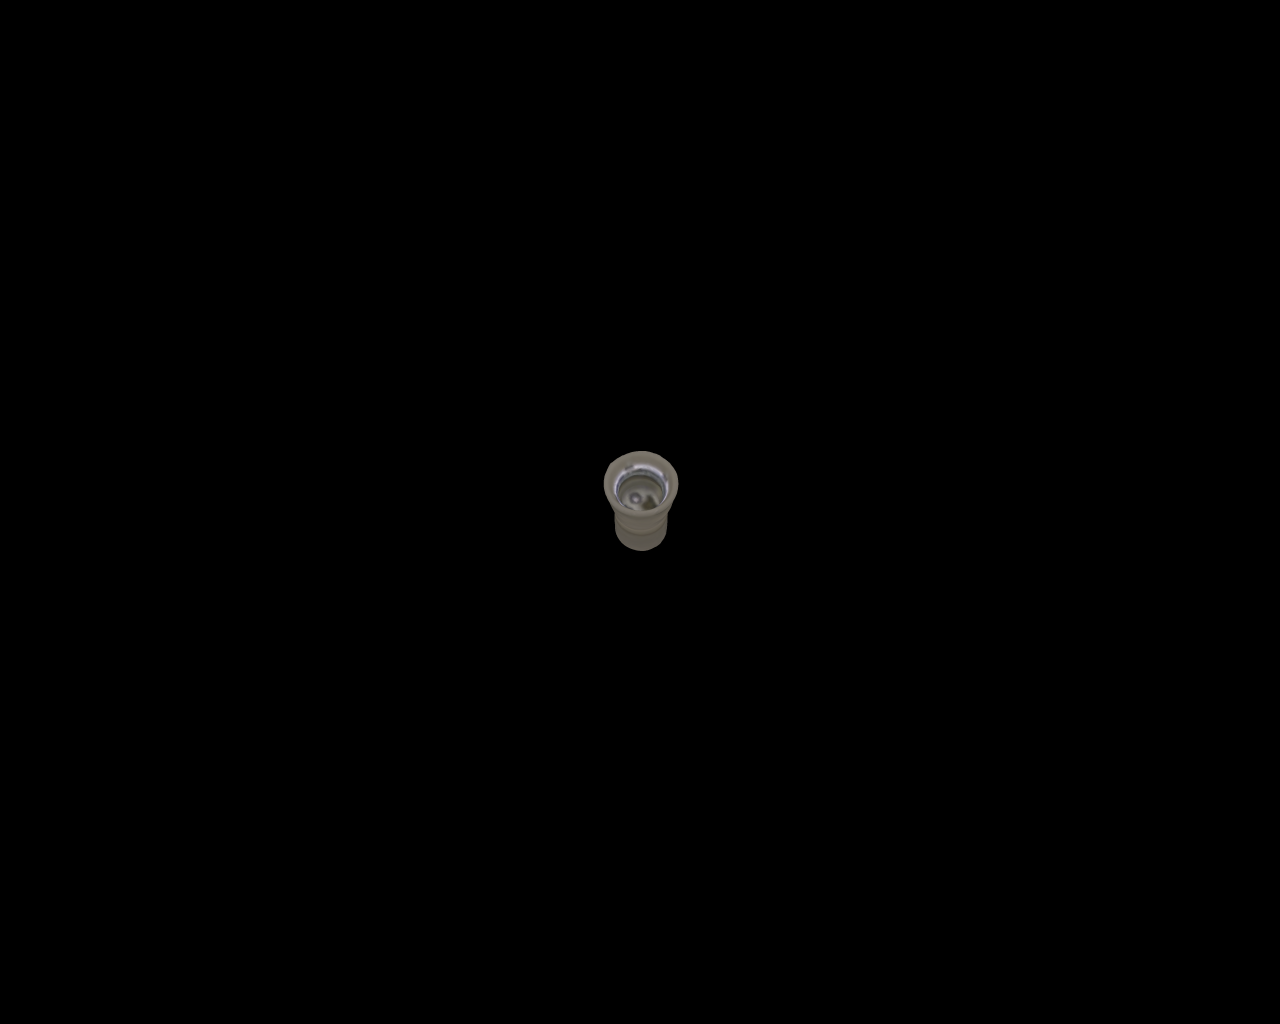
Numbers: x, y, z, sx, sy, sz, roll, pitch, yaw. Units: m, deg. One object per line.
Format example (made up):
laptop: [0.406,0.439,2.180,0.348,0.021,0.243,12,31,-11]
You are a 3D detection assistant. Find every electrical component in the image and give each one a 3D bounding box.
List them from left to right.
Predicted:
electrical component: [0.001,-0.003,0.650,0.044,0.044,0.065,0,-28,0]
